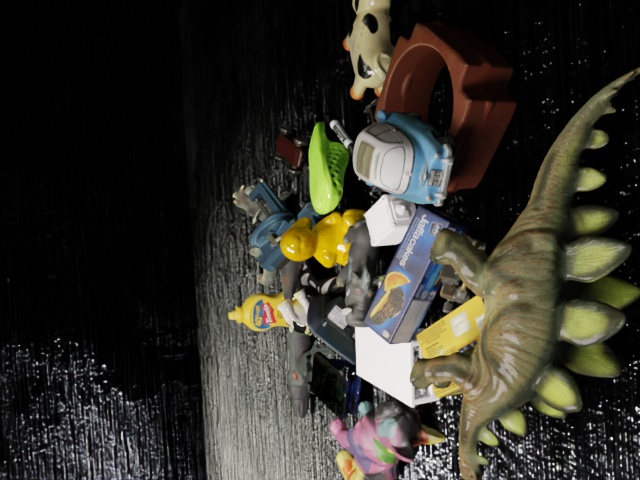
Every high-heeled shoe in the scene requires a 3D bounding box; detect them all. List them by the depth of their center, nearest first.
[{"bbox_3d":[0.022,0.070,1.141,0.248,0.086,0.145,135,136,-57],"label":"high-heeled shoe"}]

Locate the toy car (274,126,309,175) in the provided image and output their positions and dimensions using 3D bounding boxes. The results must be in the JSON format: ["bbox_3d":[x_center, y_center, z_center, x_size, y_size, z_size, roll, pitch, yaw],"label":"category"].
[{"bbox_3d":[-0.068,-0.222,1.331,0.202,0.053,0.089,-133,55,-61],"label":"toy car"}]

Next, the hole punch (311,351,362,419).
[{"bbox_3d":[0.050,0.287,1.100,0.116,0.092,0.142,34,123,49],"label":"hole punch"}]

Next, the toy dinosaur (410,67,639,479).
[{"bbox_3d":[0.221,0.052,0.569,0.199,0.105,0.470,15,99,37],"label":"toy dinosaur"}]

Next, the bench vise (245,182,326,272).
[{"bbox_3d":[-0.090,-0.054,1.238,0.241,0.129,0.223,52,120,24],"label":"bench vise"}]

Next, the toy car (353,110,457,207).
[{"bbox_3d":[0.096,-0.101,0.687,0.162,0.103,0.109,-127,39,-55],"label":"toy car"}]

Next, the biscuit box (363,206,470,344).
[{"bbox_3d":[0.139,0.052,0.788,0.063,0.059,0.202,36,109,40],"label":"biscuit box"}]

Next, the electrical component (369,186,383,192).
[{"bbox_3d":[0.114,-0.119,0.926,0.119,0.048,0.074,-114,30,-42],"label":"electrical component"}]

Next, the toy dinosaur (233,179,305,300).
[{"bbox_3d":[-0.096,0.012,1.367,0.405,0.131,0.192,59,146,37],"label":"toy dinosaur"}]

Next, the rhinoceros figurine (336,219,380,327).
[{"bbox_3d":[0.078,0.059,0.951,0.112,0.073,0.190,145,134,-71],"label":"rhinoceros figurine"}]

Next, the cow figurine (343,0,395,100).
[{"bbox_3d":[0.089,-0.351,0.904,0.127,0.085,0.195,142,124,-70],"label":"cow figurine"}]

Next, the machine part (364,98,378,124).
[{"bbox_3d":[0.109,-0.181,0.896,0.039,0.084,0.139,107,161,-56],"label":"machine part"}]

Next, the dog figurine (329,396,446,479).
[{"bbox_3d":[0.118,0.356,0.913,0.219,0.108,0.191,-16,88,59],"label":"dog figurine"}]

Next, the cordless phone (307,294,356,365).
[{"bbox_3d":[0.022,0.166,1.075,0.089,0.146,0.184,-54,17,-11],"label":"cordless phone"}]

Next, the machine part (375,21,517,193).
[{"bbox_3d":[0.166,-0.179,0.747,0.202,0.087,0.200,-119,33,-42],"label":"machine part"}]

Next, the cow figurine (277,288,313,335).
[{"bbox_3d":[-0.045,0.169,1.197,0.098,0.068,0.167,57,169,8],"label":"cow figurine"}]

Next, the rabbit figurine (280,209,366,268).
[{"bbox_3d":[-0.002,-0.003,1.059,0.162,0.173,0.121,23,118,60],"label":"rabbit figurine"}]

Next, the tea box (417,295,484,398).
[{"bbox_3d":[0.208,0.142,0.718,0.169,0.068,0.098,126,136,-58],"label":"tea box"}]

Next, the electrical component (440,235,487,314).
[{"bbox_3d":[0.193,0.044,0.729,0.102,0.045,0.078,-64,-32,-25],"label":"electrical component"}]

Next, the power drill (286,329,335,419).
[{"bbox_3d":[-0.026,0.326,1.299,0.207,0.086,0.232,148,119,-73],"label":"power drill"}]
